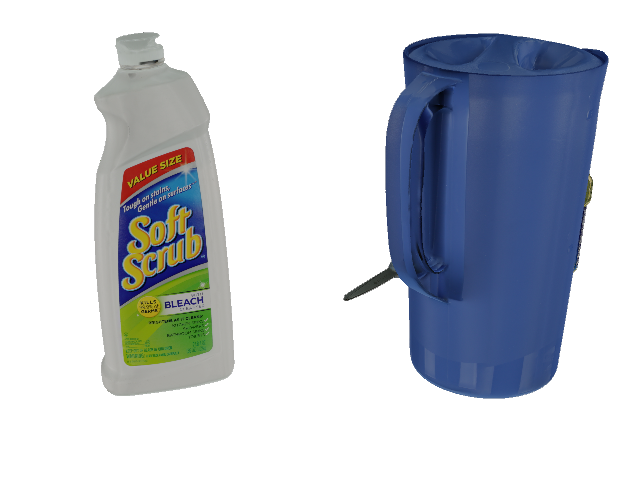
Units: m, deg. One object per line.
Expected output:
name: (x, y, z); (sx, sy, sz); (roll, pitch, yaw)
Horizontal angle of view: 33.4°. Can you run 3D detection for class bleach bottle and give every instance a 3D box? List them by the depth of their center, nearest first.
bleach bottle: (-0.121, -0.018, 0.755); (0.102, 0.251, 0.068); (-8, 20, -7)

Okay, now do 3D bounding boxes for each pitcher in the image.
pitcher: (0.112, -0.015, 0.736); (0.149, 0.243, 0.145); (0, 21, -2)

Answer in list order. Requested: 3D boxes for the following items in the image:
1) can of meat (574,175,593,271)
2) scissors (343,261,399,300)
can of meat: (0.180, -0.018, 0.930); (0.102, 0.084, 0.057); (8, 41, 13)
scissors: (0.081, 0.019, 1.203); (0.201, 0.016, 0.096); (-12, 42, -35)
